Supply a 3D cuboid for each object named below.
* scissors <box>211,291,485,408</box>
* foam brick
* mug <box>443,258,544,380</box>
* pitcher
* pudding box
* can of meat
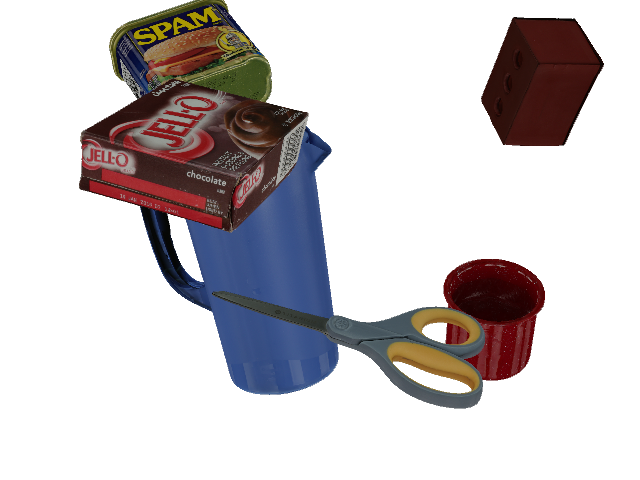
[{"bbox_3d":[0.031,0.057,0.763,0.202,0.016,0.096,26,42,21],"label":"scissors"},{"bbox_3d":[0.155,-0.112,0.755,0.051,0.053,0.078,-4,-41,-17],"label":"foam brick"},{"bbox_3d":[0.157,0.070,1.014,0.093,0.081,0.117,-10,39,-10],"label":"mug"},{"bbox_3d":[-0.065,0.018,1.005,0.144,0.243,0.149,-21,21,-30],"label":"pitcher"},{"bbox_3d":[-0.067,-0.050,0.591,0.090,0.039,0.113,17,25,12],"label":"pudding box"},{"bbox_3d":[-0.098,-0.133,0.822,0.102,0.084,0.057,-23,-37,-19],"label":"can of meat"}]
